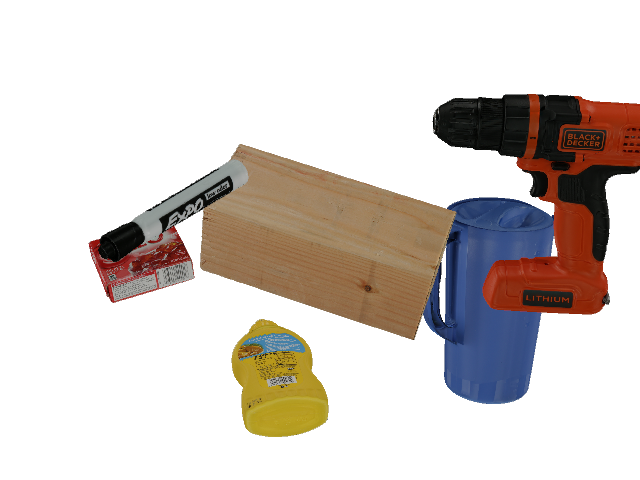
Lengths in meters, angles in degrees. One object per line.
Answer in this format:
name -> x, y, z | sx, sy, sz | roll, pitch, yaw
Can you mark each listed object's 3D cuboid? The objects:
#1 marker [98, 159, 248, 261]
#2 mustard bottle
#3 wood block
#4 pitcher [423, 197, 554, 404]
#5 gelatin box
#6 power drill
marker -> -0.095, -0.020, 0.693 | 0.020, 0.020, 0.120 | 0, 27, 48
mustard bottle -> -0.055, 0.151, 1.262 | 0.096, 0.058, 0.192 | -8, 30, -9
wood block -> 0.005, 0.001, 0.959 | 0.206, 0.091, 0.090 | 18, 46, 8
pitcher -> 0.205, 0.076, 1.321 | 0.149, 0.243, 0.144 | 7, 20, 14
gelatin box -> -0.180, 0.019, 1.072 | 0.089, 0.030, 0.073 | -17, 41, -16
power drill -> 0.181, -0.031, 0.892 | 0.184, 0.188, 0.057 | 4, 29, 5
